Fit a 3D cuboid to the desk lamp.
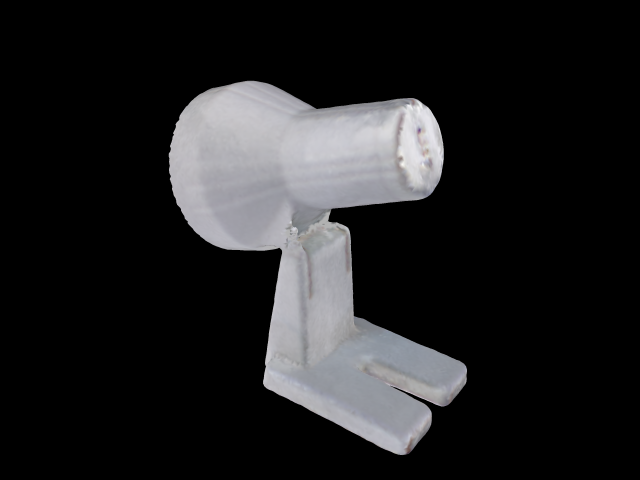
[{"bbox_3d":[0.004,0.001,0.400,0.202,0.214,0.118,18,32,32],"label":"desk lamp"}]
